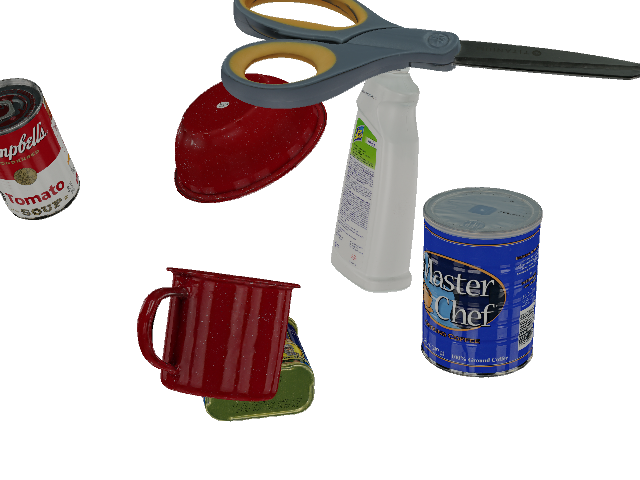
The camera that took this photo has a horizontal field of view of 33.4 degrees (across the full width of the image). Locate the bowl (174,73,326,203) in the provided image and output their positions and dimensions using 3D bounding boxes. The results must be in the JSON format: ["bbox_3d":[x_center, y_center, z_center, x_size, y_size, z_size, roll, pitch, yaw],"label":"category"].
[{"bbox_3d":[-0.078,-0.108,1.004,0.162,0.055,0.162,-20,36,15],"label":"bowl"}]

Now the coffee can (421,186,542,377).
[{"bbox_3d":[0.142,0.036,0.950,0.103,0.140,0.103,-1,24,0],"label":"coffee can"}]

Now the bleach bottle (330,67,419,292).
[{"bbox_3d":[0.069,-0.077,1.154,0.068,0.251,0.103,-5,23,-30],"label":"bleach bottle"}]

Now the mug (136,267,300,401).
[{"bbox_3d":[-0.074,0.063,0.726,0.093,0.081,0.117,6,-3,45],"label":"mug"}]

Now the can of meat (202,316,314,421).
[{"bbox_3d":[-0.061,0.114,0.954,0.102,0.057,0.084,-5,27,-13],"label":"can of meat"}]

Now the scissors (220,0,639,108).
[{"bbox_3d":[0.041,-0.080,0.500,0.202,0.016,0.096,19,51,19],"label":"scissors"}]

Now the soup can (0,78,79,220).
[{"bbox_3d":[-0.249,-0.075,0.892,0.068,0.068,0.102,0,-42,12],"label":"soup can"}]
